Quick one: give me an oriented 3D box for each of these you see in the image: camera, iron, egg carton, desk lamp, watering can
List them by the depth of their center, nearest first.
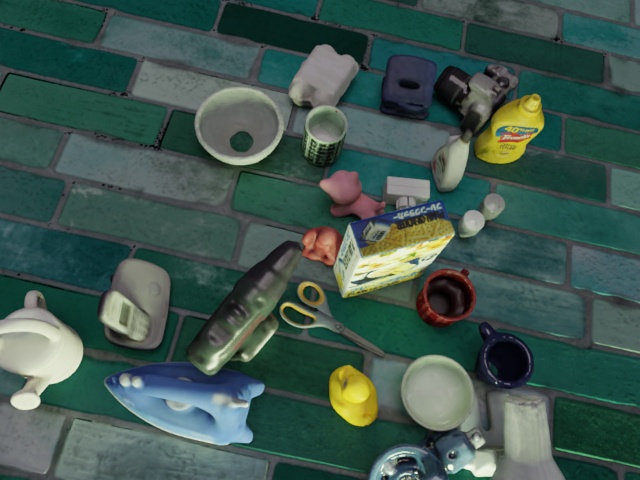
[{"bbox_3d":[-0.431,0.160,0.859,0.101,0.194,0.172,-27,74,-15],"label":"watering can"},{"bbox_3d":[0.286,0.321,0.864,0.118,0.213,0.203,-1,68,-6],"label":"desk lamp"},{"bbox_3d":[-0.220,0.236,0.880,0.258,0.141,0.119,12,68,-1],"label":"iron"},{"bbox_3d":[0.007,-0.328,1.169,0.107,0.069,0.150,28,68,5],"label":"egg carton"},{"bbox_3d":[0.317,-0.315,1.181,0.136,0.101,0.143,38,69,9],"label":"camera"}]

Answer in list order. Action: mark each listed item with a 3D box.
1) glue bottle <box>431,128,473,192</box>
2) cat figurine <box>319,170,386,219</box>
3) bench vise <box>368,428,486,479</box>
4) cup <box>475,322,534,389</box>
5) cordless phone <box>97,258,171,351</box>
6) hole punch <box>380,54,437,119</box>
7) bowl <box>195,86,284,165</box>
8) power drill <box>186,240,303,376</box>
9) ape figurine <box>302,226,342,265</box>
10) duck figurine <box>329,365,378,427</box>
[{"bbox_3d":[0.251,-0.159,1.073,0.037,0.173,0.078,-10,70,-10],"label":"glue bottle"},{"bbox_3d":[0.063,-0.081,1.051,0.127,0.118,0.067,28,68,5],"label":"cat figurine"},{"bbox_3d":[0.156,0.333,0.841,0.121,0.220,0.208,39,70,10],"label":"bench vise"},{"bbox_3d":[0.295,0.201,0.976,0.092,0.095,0.117,-25,73,-15],"label":"cup"},{"bbox_3d":[-0.299,0.090,0.906,0.094,0.185,0.147,2,68,-5],"label":"cordless phone"},{"bbox_3d":[0.182,-0.313,1.171,0.108,0.091,0.101,8,68,-3],"label":"hole punch"},{"bbox_3d":[-0.153,-0.207,1.100,0.167,0.075,0.167,2,68,-5],"label":"bowl"},{"bbox_3d":[-0.112,0.117,0.903,0.075,0.208,0.230,37,69,9],"label":"power drill"},{"bbox_3d":[0.009,0.004,1.025,0.076,0.092,0.077,-29,74,-16],"label":"ape figurine"},{"bbox_3d":[0.059,0.251,0.935,0.077,0.086,0.104,-25,73,-15],"label":"duck figurine"}]
